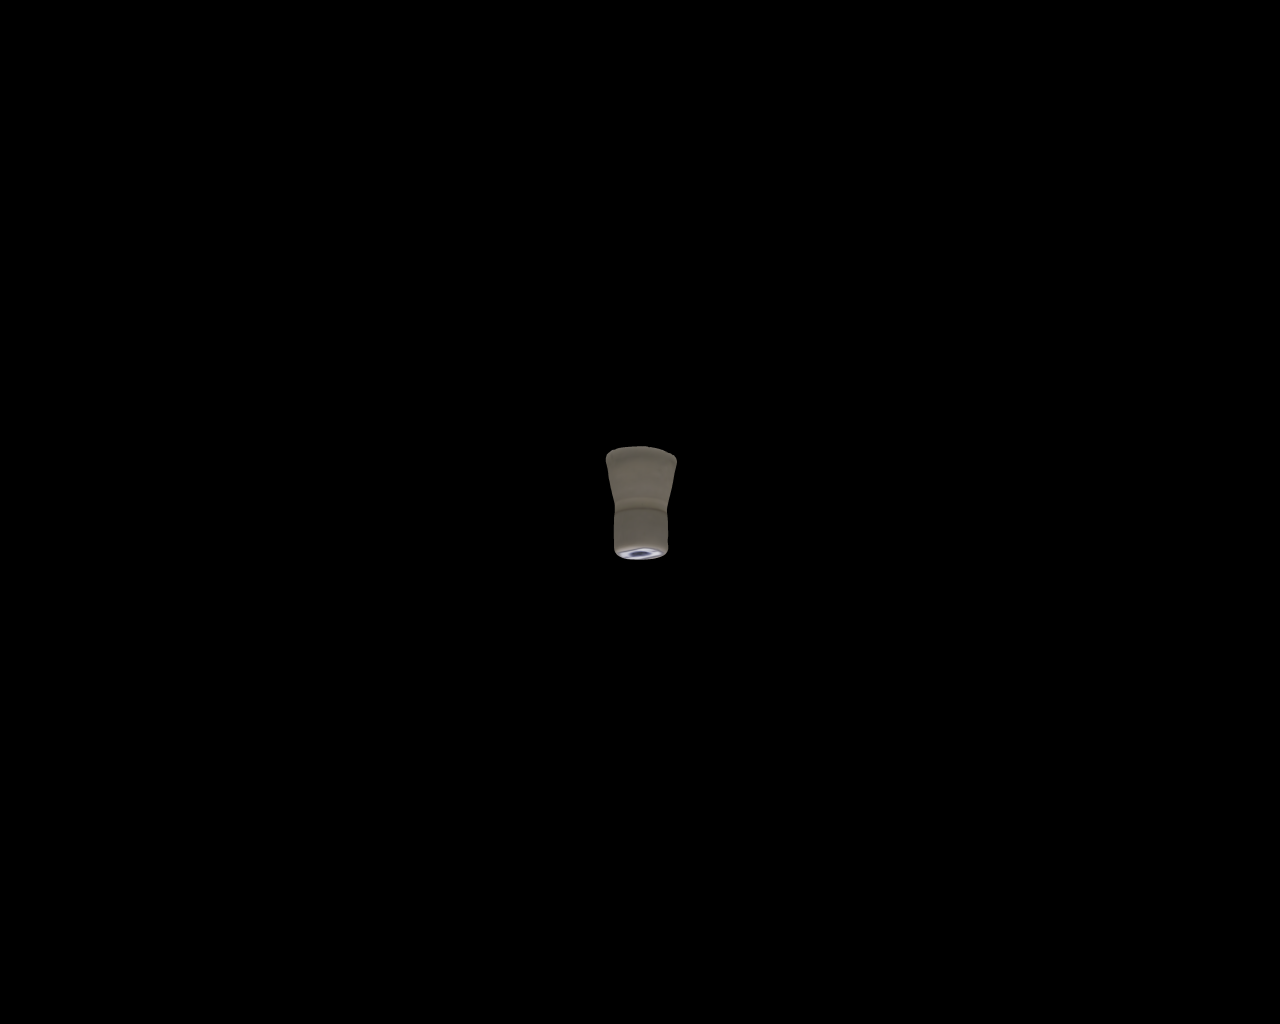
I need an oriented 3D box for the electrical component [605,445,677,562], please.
[{"bbox_3d":[0.001,-0.003,0.650,0.044,0.065,0.044,0,-18,0],"label":"electrical component"}]
